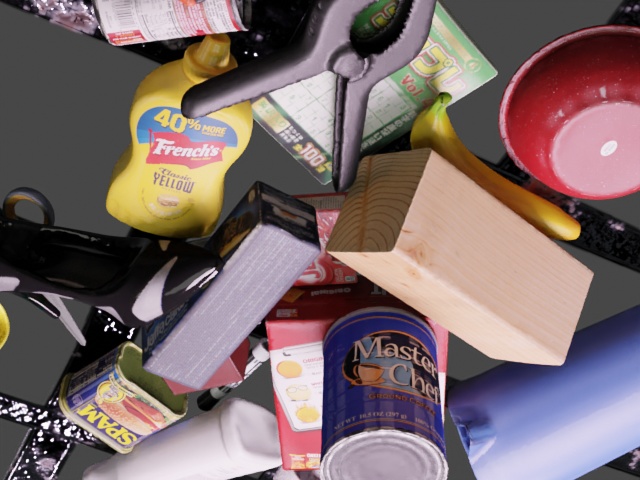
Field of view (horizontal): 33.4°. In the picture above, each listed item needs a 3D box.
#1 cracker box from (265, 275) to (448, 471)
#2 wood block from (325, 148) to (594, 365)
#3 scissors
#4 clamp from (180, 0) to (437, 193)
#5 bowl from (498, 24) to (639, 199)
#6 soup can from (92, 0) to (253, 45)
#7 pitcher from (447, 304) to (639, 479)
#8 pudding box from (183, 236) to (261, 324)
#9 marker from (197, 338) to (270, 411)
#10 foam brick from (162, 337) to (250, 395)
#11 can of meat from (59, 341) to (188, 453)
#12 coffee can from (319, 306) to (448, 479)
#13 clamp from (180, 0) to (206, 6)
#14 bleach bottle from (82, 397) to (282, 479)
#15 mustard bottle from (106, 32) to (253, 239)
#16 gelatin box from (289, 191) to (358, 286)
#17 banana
[{"bbox_3d":[0.038,0.130,1.027,0.164,0.072,0.214,-1,130,3],"label":"cracker box"},{"bbox_3d":[0.118,0.018,0.878,0.205,0.090,0.090,33,162,-30],"label":"wood block"},{"bbox_3d":[-0.250,0.022,0.986,0.096,0.016,0.201,-25,125,23],"label":"scissors"},{"bbox_3d":[0.022,-0.129,0.789,0.210,0.036,0.164,-43,132,18],"label":"clamp"},{"bbox_3d":[0.223,-0.086,0.837,0.162,0.055,0.162,2,131,2],"label":"bowl"},{"bbox_3d":[-0.105,-0.179,0.767,0.102,0.068,0.068,-5,131,9],"label":"soup can"},{"bbox_3d":[0.256,0.147,1.003,0.243,0.149,0.145,-31,108,23],"label":"pitcher"},{"bbox_3d":[-0.118,0.046,0.984,0.113,0.039,0.090,-13,128,11],"label":"pudding box"},{"bbox_3d":[-0.087,0.138,1.075,0.020,0.020,0.121,31,126,-22],"label":"marker"},{"bbox_3d":[-0.114,0.108,1.029,0.078,0.053,0.051,-14,129,14],"label":"foam brick"},{"bbox_3d":[-0.195,0.158,1.076,0.084,0.057,0.102,-32,123,24],"label":"can of meat"},{"bbox_3d":[0.052,0.140,0.896,0.103,0.140,0.103,1,129,1],"label":"coffee can"},{"bbox_3d":[-0.054,-0.237,0.696,0.120,0.039,0.171,39,90,-15],"label":"clamp"},{"bbox_3d":[-0.166,0.238,1.128,0.251,0.068,0.102,-22,152,23],"label":"bleach bottle"},{"bbox_3d":[-0.106,-0.086,0.850,0.096,0.058,0.192,15,132,-12],"label":"mustard bottle"},{"bbox_3d":[-0.006,0.001,0.943,0.073,0.030,0.089,-3,131,6],"label":"gelatin box"},{"bbox_3d":[0.133,-0.050,0.873,0.197,0.037,0.070,36,160,-33],"label":"banana"}]
